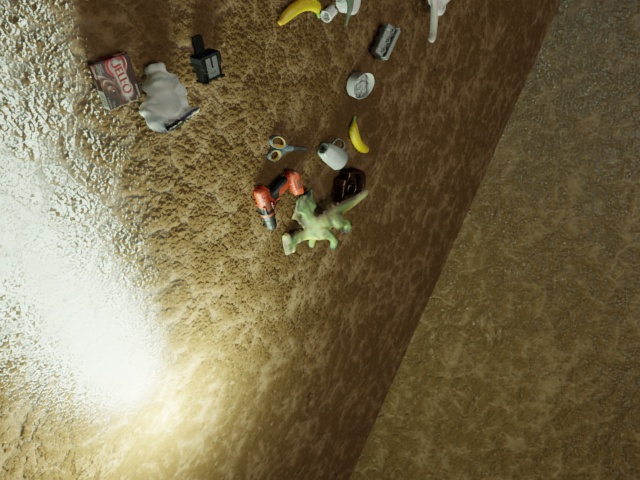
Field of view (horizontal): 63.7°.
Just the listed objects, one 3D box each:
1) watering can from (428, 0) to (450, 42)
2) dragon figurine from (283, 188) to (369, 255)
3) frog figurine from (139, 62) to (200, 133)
[{"bbox_3d":[0.462,-0.978,2.040,0.220,0.104,0.354,49,51,-54],"label":"watering can"},{"bbox_3d":[0.006,-0.099,1.961,0.413,0.123,0.239,-52,133,-9],"label":"dragon figurine"},{"bbox_3d":[-0.400,-0.356,1.299,0.139,0.122,0.158,-40,103,-20],"label":"frog figurine"}]
